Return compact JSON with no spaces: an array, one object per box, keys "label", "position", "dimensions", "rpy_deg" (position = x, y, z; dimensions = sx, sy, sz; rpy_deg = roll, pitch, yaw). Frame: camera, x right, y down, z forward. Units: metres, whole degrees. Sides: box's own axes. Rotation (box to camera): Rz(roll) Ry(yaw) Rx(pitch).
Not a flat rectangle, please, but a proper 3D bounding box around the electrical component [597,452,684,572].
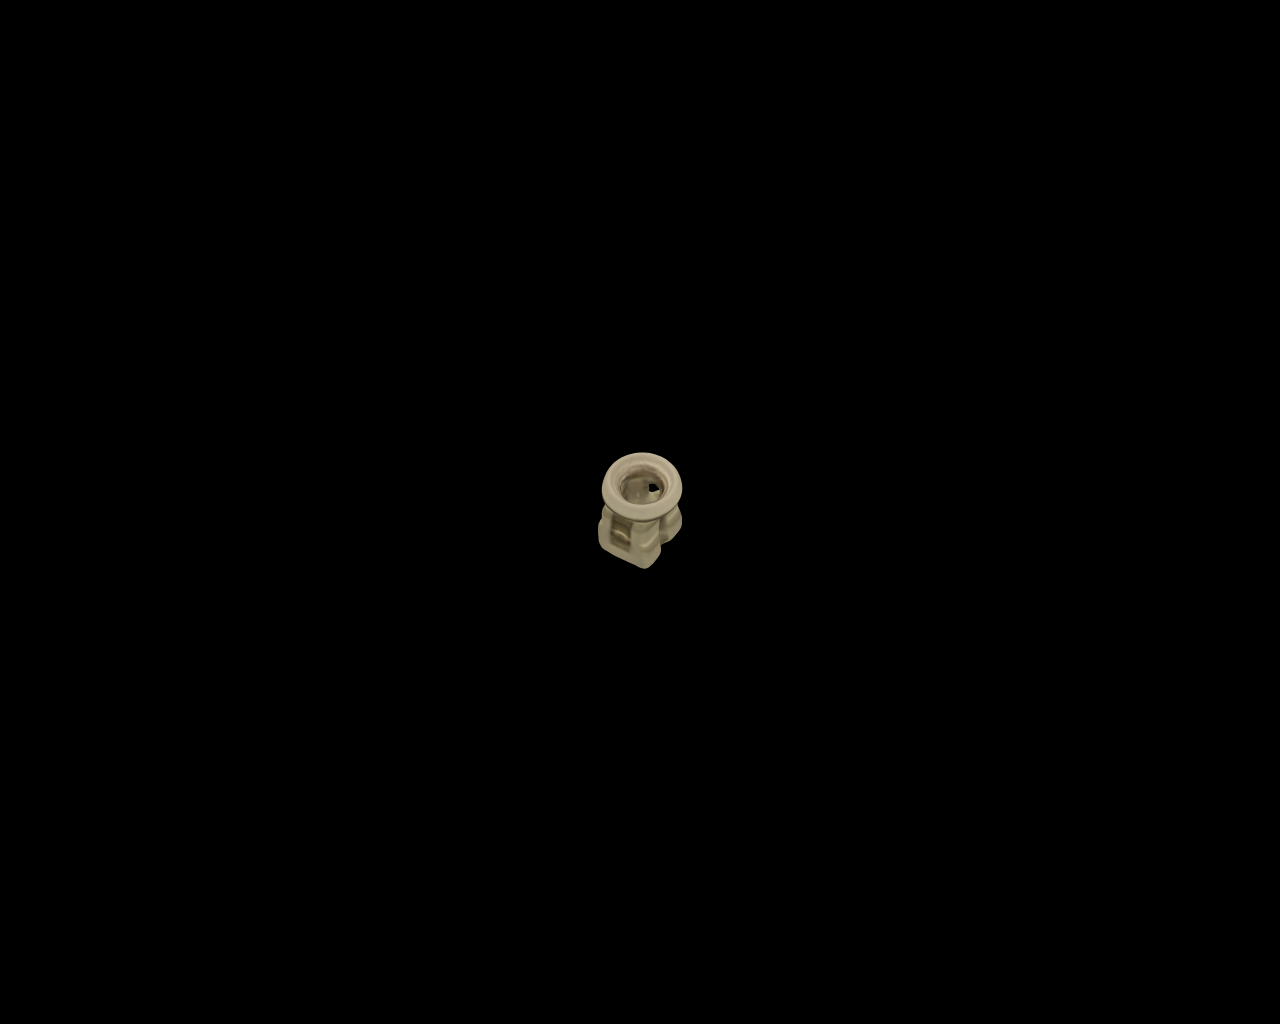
[{"label":"electrical component","position":[0.001,-0.003,0.650],"dimensions":[0.048,0.066,0.055],"rpy_deg":[25,-36,20]}]
